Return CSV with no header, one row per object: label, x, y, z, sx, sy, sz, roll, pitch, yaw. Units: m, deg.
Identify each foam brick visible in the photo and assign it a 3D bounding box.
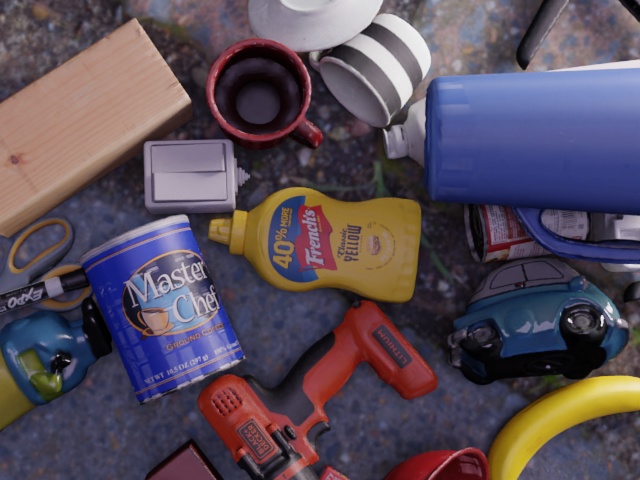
foam brick,-0.119,0.215,0.944,0.051,0.078,0.053,-38,88,-8

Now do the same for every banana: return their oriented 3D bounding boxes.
banana,0.225,0.173,0.992,0.197,0.037,0.069,-34,97,-6

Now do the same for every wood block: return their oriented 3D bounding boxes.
wood block,-0.225,-0.099,0.959,0.206,0.090,0.091,-34,89,-6

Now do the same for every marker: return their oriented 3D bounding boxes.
marker,-0.263,0.050,0.962,0.121,0.020,0.020,-18,86,-6

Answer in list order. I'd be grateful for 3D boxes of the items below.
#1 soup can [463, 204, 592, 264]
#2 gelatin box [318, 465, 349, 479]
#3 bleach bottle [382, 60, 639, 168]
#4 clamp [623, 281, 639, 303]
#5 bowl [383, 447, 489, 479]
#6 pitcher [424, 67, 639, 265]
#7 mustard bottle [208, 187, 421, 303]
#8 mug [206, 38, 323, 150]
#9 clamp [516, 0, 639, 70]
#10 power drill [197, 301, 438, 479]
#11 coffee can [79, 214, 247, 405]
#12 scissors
soup can,0.191,-0.018,0.989,0.102,0.068,0.068,-9,86,-5
gelatin box,0.012,0.262,0.972,0.073,0.030,0.089,34,83,0
bleach bottle,0.186,-0.102,1.001,0.251,0.068,0.102,-10,88,-2
clamp,0.372,0.035,1.012,0.120,0.039,0.171,37,80,-5
bowl,0.084,0.247,0.937,0.055,0.162,0.162,22,82,34
pitcher,0.212,-0.074,0.912,0.243,0.145,0.149,1,59,4
mustard bottle,-0.006,0.001,0.980,0.191,0.058,0.096,7,85,-3
mug,-0.047,-0.122,0.976,0.117,0.081,0.093,33,84,0
clamp,0.253,-0.262,1.030,0.164,0.036,0.210,-11,84,-4
power drill,0.012,0.158,0.950,0.187,0.057,0.184,-37,80,-14
coffee can,-0.139,0.061,0.944,0.102,0.103,0.140,-23,87,-6
scissors,-0.289,0.067,0.977,0.096,0.016,0.201,42,84,1
